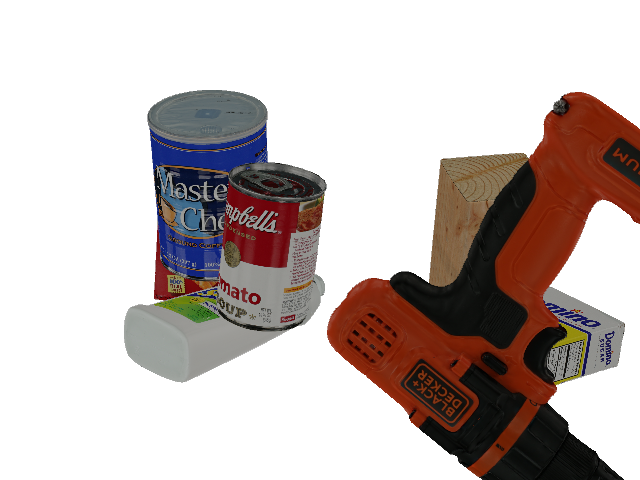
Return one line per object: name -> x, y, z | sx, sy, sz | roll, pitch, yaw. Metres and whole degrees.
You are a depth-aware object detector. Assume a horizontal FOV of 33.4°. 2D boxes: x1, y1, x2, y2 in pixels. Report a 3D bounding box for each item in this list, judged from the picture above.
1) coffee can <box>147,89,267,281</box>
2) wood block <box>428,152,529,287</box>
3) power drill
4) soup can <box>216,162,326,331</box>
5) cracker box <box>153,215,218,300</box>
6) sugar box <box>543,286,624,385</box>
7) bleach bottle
coffee can -> -0.096, -0.049, 0.945 | 0.103, 0.140, 0.103 | 0, 30, 0
wood block -> 0.164, 0.027, 1.062 | 0.090, 0.206, 0.090 | -5, 31, -11
power drill -> 0.121, 0.037, 0.528 | 0.184, 0.188, 0.057 | 38, 12, 5
soup can -> -0.036, 0.004, 0.749 | 0.068, 0.102, 0.068 | 7, 23, -3
cracker box -> -0.162, -0.005, 1.617 | 0.164, 0.214, 0.072 | 9, 18, 8
sugar box -> 0.140, 0.080, 0.823 | 0.175, 0.048, 0.093 | -13, 27, -33
bleach bottle -> -0.091, 0.080, 1.185 | 0.103, 0.068, 0.250 | 20, 26, 35
